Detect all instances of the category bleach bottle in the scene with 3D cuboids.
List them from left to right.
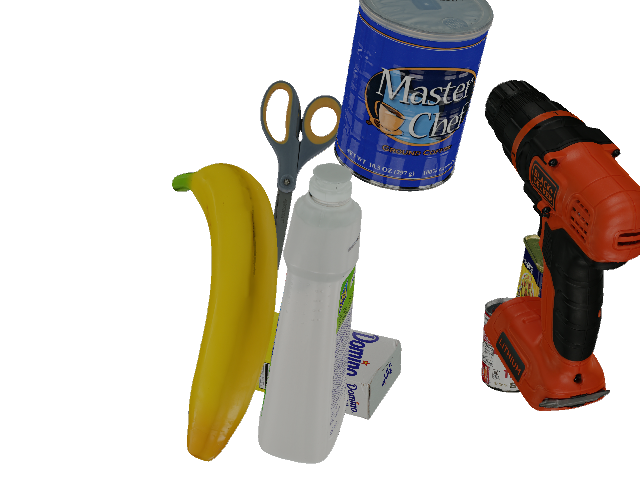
[{"bbox_3d":[-0.003,0.052,0.834,0.068,0.251,0.102,11,33,6],"label":"bleach bottle"}]

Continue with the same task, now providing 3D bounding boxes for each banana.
[{"bbox_3d":[-0.051,0.023,0.594,0.037,0.198,0.070,19,-46,-29],"label":"banana"}]

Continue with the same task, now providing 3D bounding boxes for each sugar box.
[{"bbox_3d":[-0.018,0.114,1.036,0.176,0.048,0.093,8,26,21],"label":"sugar box"}]

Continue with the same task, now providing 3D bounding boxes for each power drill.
[{"bbox_3d":[0.151,0.004,0.713,0.057,0.188,0.184,-9,35,-11],"label":"power drill"}]

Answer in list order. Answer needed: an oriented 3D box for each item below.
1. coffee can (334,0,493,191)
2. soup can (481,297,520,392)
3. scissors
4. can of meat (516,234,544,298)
[{"bbox_3d":[0.071,-0.125,0.847,0.102,0.140,0.103,6,37,-5],"label":"coffee can"},{"bbox_3d":[0.239,0.132,1.346,0.068,0.102,0.068,0,20,0],"label":"soup can"},{"bbox_3d":[-0.016,-0.068,1.099,0.096,0.202,0.016,-6,-9,-5],"label":"scissors"},{"bbox_3d":[0.213,0.051,0.980,0.057,0.084,0.102,7,18,-2],"label":"can of meat"}]
